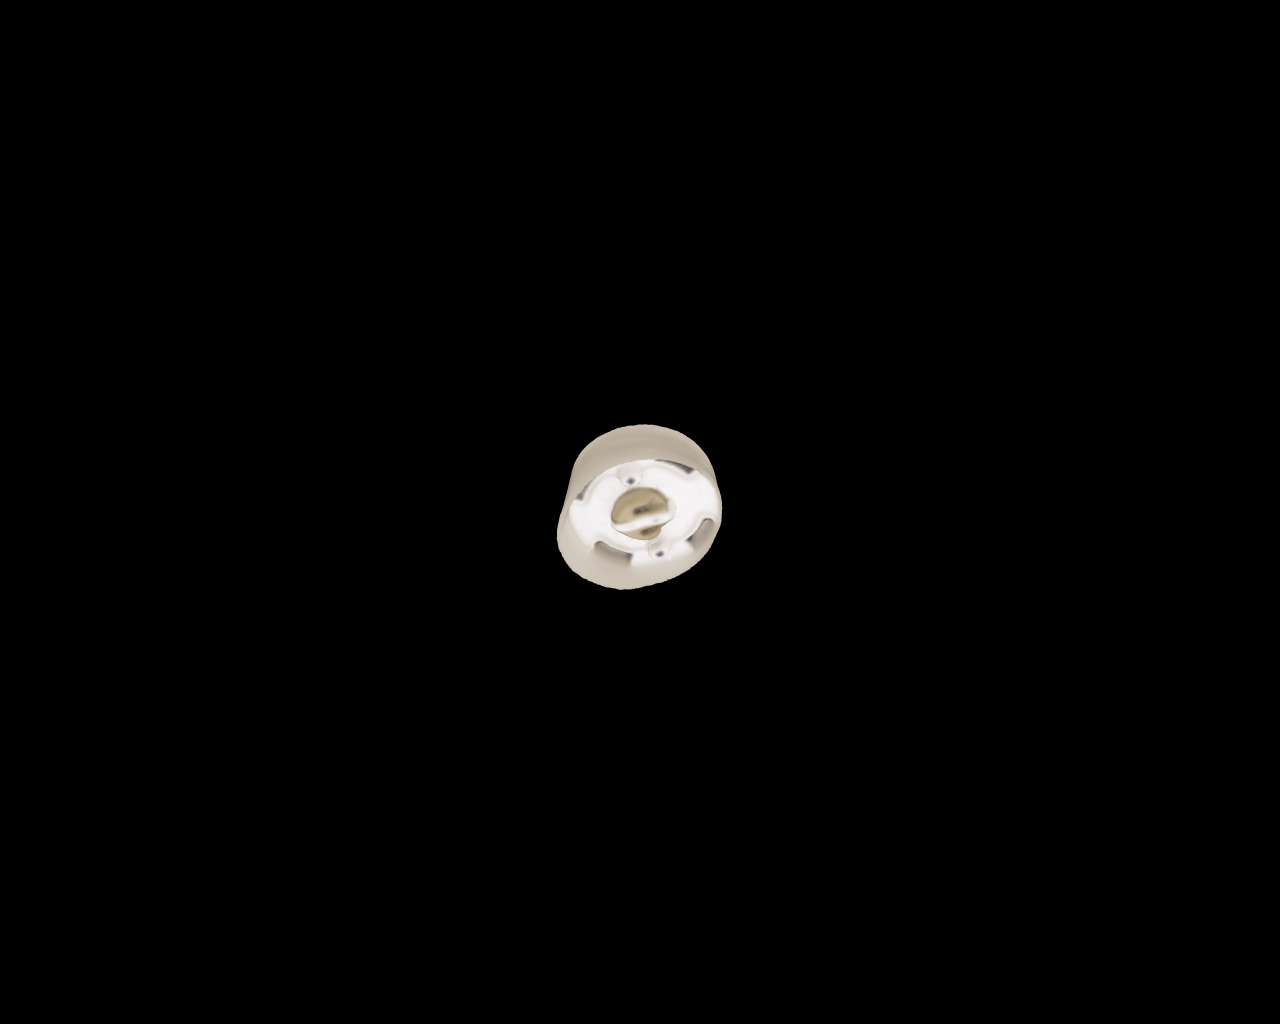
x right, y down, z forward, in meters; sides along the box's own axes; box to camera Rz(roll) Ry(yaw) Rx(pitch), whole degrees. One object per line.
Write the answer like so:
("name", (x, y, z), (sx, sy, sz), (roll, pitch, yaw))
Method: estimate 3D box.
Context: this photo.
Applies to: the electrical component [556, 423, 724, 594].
("electrical component", (0.001, -0.003, 0.650), (0.099, 0.099, 0.064), (0, 40, 0))
